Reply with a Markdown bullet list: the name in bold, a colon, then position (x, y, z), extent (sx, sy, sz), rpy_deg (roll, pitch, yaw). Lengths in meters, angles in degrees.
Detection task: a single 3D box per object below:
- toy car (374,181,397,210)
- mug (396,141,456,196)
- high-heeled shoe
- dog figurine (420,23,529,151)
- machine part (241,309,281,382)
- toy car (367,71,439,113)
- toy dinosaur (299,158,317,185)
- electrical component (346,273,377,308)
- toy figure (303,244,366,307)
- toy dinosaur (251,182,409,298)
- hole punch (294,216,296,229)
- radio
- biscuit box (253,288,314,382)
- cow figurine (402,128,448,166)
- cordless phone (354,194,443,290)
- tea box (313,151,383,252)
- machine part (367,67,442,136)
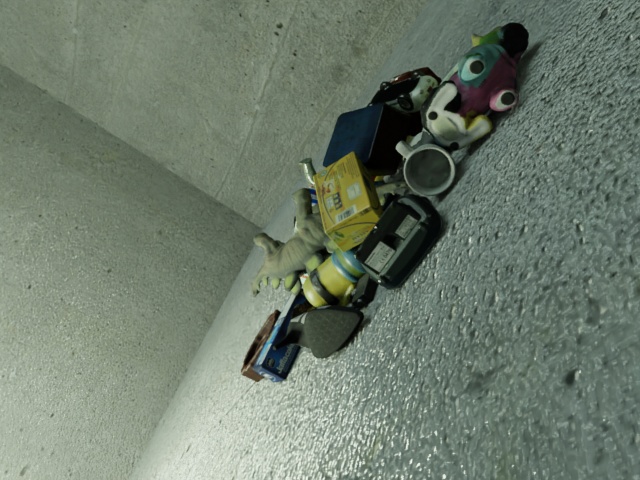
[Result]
- **toy car**: position (0.092, -0.088, 1.178), extent (0.109, 0.103, 0.161), rpy_deg (-60, 8, -12)
- **mug**: position (0.176, -0.129, 0.912), extent (0.080, 0.110, 0.107), rpy_deg (-59, -4, 18)
- **high-heeled shoe**: position (0.019, 0.151, 0.972), extent (0.249, 0.086, 0.145), rpy_deg (-24, -1, 41)
- **dog figurine**: position (0.264, -0.268, 0.901), extent (0.191, 0.108, 0.219), rpy_deg (-45, 11, 40)
- **machine part**: position (-0.127, 0.256, 1.304), extent (0.179, 0.056, 0.179), rpy_deg (-56, 9, 13)
- **toy car**: position (0.168, -0.300, 1.133), extent (0.073, 0.056, 0.202), rpy_deg (-59, 25, -11)
- **toy dinosaur**: position (0.033, -0.114, 1.484), extent (0.131, 0.191, 0.405), rpy_deg (-18, 35, 7)
- **electrical component**: position (0.079, 0.087, 0.927), extent (0.094, 0.021, 0.063), rpy_deg (-46, 15, 46)
- **toy figure**: position (0.043, 0.054, 0.998), extent (0.180, 0.089, 0.082), rpy_deg (-51, 14, 27)
- **toy dinosaur**: position (-0.002, -0.003, 1.125), extent (0.471, 0.105, 0.199), rpy_deg (-44, 52, 28)
- **hole punch**: position (-0.027, -0.025, 1.664), extent (0.142, 0.092, 0.115), rpy_deg (153, 120, -65)
- **radio**: position (0.094, -0.205, 1.131), extent (0.230, 0.073, 0.131), rpy_deg (13, 85, 66)
- **biscuit box**: position (-0.069, 0.204, 1.160), extent (0.059, 0.063, 0.203), rpy_deg (-40, 21, 59)
- **cow figurine**: position (0.212, -0.185, 0.994), extent (0.167, 0.068, 0.098), rpy_deg (-50, 17, 53)
- **cordless phone**: position (0.130, -0.012, 0.881), extent (0.146, 0.089, 0.184), rpy_deg (-56, -2, 18)
- **tea box**: position (0.052, -0.072, 0.976), extent (0.098, 0.068, 0.170), rpy_deg (-29, 40, 18)
- **machine part**: position (0.186, -0.295, 1.252), extent (0.202, 0.087, 0.201), rpy_deg (7, 62, 57)
